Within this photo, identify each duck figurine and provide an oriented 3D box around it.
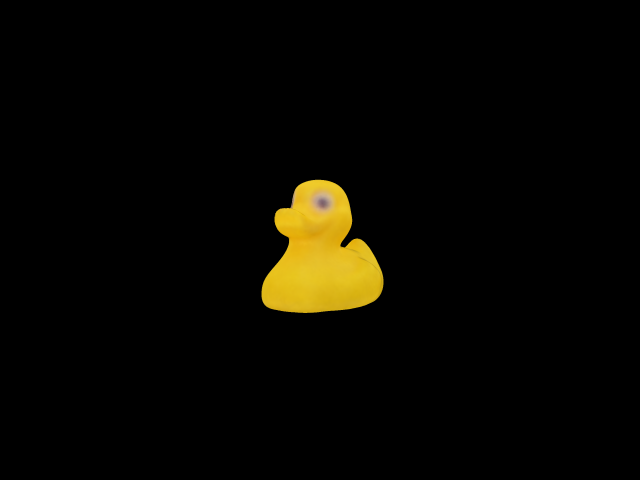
[{"bbox_3d":[0.004,0.001,0.400,0.077,0.086,0.105,2,3,36],"label":"duck figurine"}]
